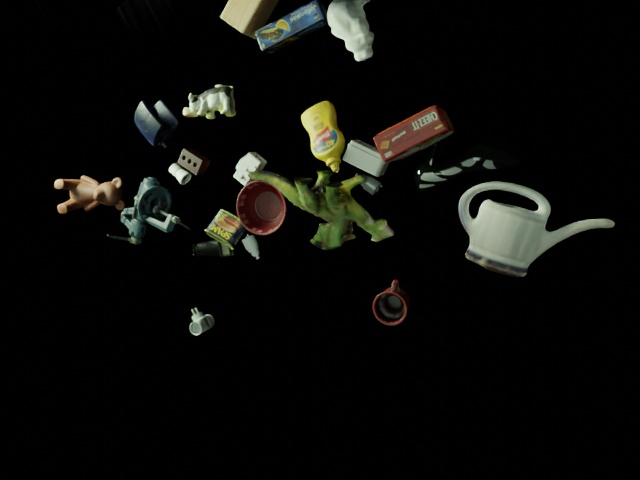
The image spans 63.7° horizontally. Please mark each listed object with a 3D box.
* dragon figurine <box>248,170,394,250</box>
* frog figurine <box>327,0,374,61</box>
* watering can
[{"bbox_3d":[0.004,-0.071,1.413,0.411,0.124,0.238,8,121,19],"label":"dragon figurine"},{"bbox_3d":[0.080,-0.549,1.342,0.138,0.123,0.157,21,117,50],"label":"frog figurine"},{"bbox_3d":[0.501,-0.012,1.256,0.349,0.105,0.222,20,104,18],"label":"watering can"}]
